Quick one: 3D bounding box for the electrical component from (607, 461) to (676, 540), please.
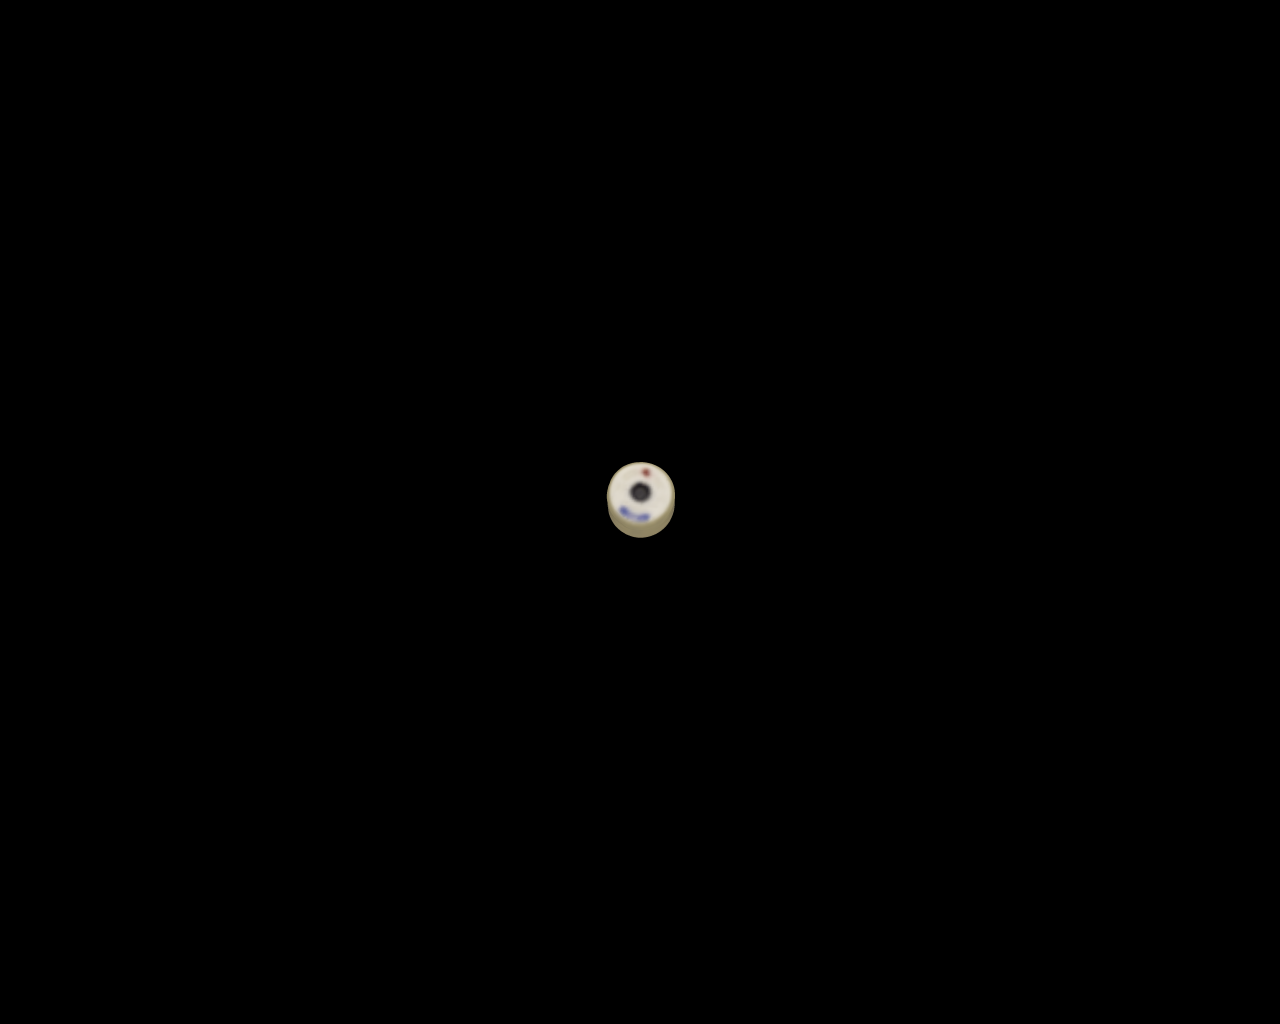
[{"bbox_3d":[0.001,-0.003,0.650,0.040,0.040,0.078,0,-16,0],"label":"electrical component"}]
